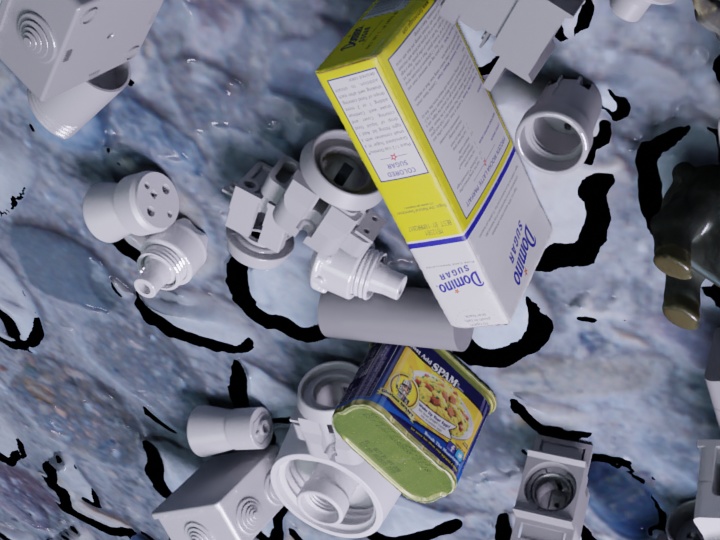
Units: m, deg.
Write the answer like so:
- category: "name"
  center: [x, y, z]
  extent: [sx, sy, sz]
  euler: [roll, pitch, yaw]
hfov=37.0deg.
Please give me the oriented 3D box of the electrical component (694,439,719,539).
- category: "electrical component"
  center: [0.287, 0.177, 0.669]
  extent: [0.105, 0.060, 0.186]
  euler: [-6, 141, 33]

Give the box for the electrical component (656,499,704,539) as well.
- category: "electrical component"
  center: [0.237, 0.207, 0.770]
  extent: [0.079, 0.044, 0.077]
  euler: [-14, 120, 37]

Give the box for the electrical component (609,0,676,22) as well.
- category: "electrical component"
  center: [0.142, -0.146, 0.510]
  extent: [0.043, 0.043, 0.062]
  euler: [32, 138, 0]

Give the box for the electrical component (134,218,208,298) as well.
- category: "electrical component"
  center: [-0.140, -0.006, 0.779]
  extent: [0.043, 0.062, 0.043]
  euler: [16, 134, 17]

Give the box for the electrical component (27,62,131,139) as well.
- category: "electrical component"
  center: [-0.193, -0.120, 0.720]
  extent: [0.043, 0.043, 0.081]
  euler: [47, 134, -15]

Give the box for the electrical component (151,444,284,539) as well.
- category: "electrical component"
  center: [-0.114, 0.198, 0.922]
  extent: [0.100, 0.100, 0.048]
  euler: [-18, 105, 39]

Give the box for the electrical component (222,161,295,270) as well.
- category: "electrical component"
  center: [-0.063, -0.034, 0.724]
  extent: [0.066, 0.048, 0.055]
  euler: [28, 129, 6]

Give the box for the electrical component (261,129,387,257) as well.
- category: "electrical component"
  center: [-0.017, -0.051, 0.674]
  extent: [0.078, 0.058, 0.057]
  euler: [34, 139, -2]

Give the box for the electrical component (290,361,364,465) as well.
- category: "electrical component"
  center: [-0.016, 0.106, 0.814]
  extent: [0.078, 0.058, 0.057]
  euler: [8, 134, 24]

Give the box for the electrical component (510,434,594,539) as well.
- category: "electrical component"
  center: [0.139, 0.164, 0.771]
  extent: [0.042, 0.081, 0.063]
  euler: [10, 154, 22]

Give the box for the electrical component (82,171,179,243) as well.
- category: "electrical component"
  center: [-0.164, -0.045, 0.770]
  extent: [0.055, 0.045, 0.045]
  euler: [-9, 123, 35]

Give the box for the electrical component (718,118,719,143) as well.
- category: "electrical component"
  center: [0.227, -0.074, 0.516]
  extent: [0.095, 0.059, 0.053]
  euler: [1, 128, 29]

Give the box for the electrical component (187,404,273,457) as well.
- category: "electrical component"
  center: [-0.106, 0.133, 0.900]
  extent: [0.065, 0.044, 0.044]
  euler: [-7, 124, 28]

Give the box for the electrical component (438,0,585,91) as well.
- category: "electrical component"
  center: [0.079, -0.139, 0.554]
  extent: [0.064, 0.042, 0.081]
  euler: [34, 136, 4]

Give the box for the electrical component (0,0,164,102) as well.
- category: "electrical component"
  center: [-0.163, -0.154, 0.635]
  extent: [0.048, 0.100, 0.099]
  euler: [46, 136, 3]

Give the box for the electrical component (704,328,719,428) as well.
- category: "electrical component"
  center: [0.253, 0.061, 0.628]
  extent: [0.089, 0.050, 0.055]
  euler: [-5, 126, 32]

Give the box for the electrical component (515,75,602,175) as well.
- category: "electrical component"
  center: [0.110, -0.080, 0.585]
  extent: [0.040, 0.046, 0.040]
  euler: [16, 134, 17]

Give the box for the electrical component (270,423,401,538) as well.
- category: "electrical component"
  center: [-0.021, 0.171, 0.871]
  extent: [0.108, 0.060, 0.108]
  euler: [15, 134, 17]

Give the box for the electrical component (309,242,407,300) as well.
- category: "electrical component"
  center: [0.000, 0.000, 0.714]
  extent: [0.062, 0.048, 0.048]
  euler: [23, 136, 13]
